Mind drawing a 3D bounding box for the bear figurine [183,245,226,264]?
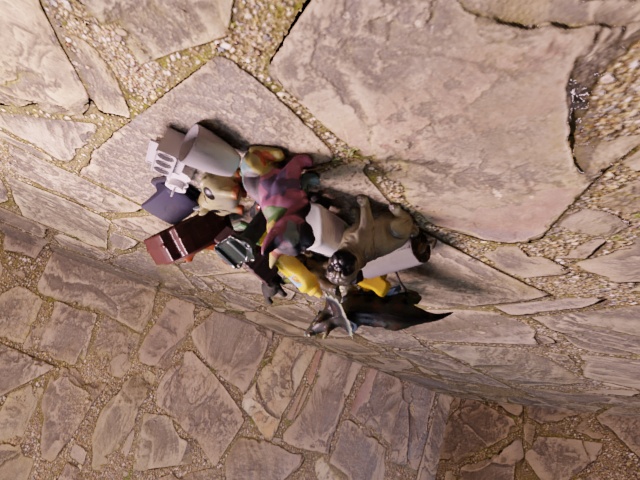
[{"bbox_3d":[-0.311,0.027,1.632,0.195,0.132,0.120,33,-166,-28],"label":"bear figurine"}]

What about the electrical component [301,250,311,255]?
[{"bbox_3d":[-0.036,-0.019,1.250,0.045,0.102,0.078,11,-172,-39],"label":"electrical component"}]

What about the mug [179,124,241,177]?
[{"bbox_3d":[-0.217,-0.170,1.064,0.107,0.080,0.110,26,-176,-30],"label":"mug"}]

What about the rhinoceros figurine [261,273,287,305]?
[{"bbox_3d":[-0.161,0.118,1.680,0.073,0.190,0.112,-30,121,6],"label":"rhinoceros figurine"}]

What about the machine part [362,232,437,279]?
[{"bbox_3d":[0.168,0.036,1.248,0.079,0.079,0.243,31,144,-34],"label":"machine part"}]

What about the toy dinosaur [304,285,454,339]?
[{"bbox_3d":[0.160,0.188,1.400,0.405,0.131,0.192,0,-166,4],"label":"toy dinosaur"}]

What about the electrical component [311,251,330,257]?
[{"bbox_3d":[-0.003,-0.004,1.365,0.134,0.058,0.115,27,161,-27],"label":"electrical component"}]

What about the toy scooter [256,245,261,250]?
[{"bbox_3d":[-0.231,0.020,1.498,0.135,0.075,0.184,8,-177,-32],"label":"toy scooter"}]

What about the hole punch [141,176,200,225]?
[{"bbox_3d":[-0.380,-0.102,1.381,0.116,0.092,0.142,-6,147,42],"label":"hole punch"}]

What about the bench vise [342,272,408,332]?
[{"bbox_3d":[0.165,0.178,1.581,0.241,0.223,0.128,-27,92,35],"label":"bench vise"}]

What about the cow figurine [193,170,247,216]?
[{"bbox_3d":[-0.236,-0.104,1.250,0.127,0.085,0.195,11,164,0],"label":"cow figurine"}]

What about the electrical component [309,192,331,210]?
[{"bbox_3d":[-0.008,-0.082,1.204,0.063,0.021,0.094,23,160,-17],"label":"electrical component"}]

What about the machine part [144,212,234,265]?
[{"bbox_3d":[-0.346,-0.011,1.422,0.202,0.201,0.087,-9,108,54],"label":"machine part"}]

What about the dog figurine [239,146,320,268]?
[{"bbox_3d":[-0.089,-0.061,1.034,0.192,0.219,0.108,13,157,11],"label":"dog figurine"}]

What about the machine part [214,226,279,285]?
[{"bbox_3d":[-0.181,0.037,1.342,0.179,0.056,0.179,39,170,8],"label":"machine part"}]

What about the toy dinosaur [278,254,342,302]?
[{"bbox_3d":[-0.022,0.099,1.595,0.199,0.105,0.470,2,148,38],"label":"toy dinosaur"}]

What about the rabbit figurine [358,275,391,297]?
[{"bbox_3d":[0.126,0.083,1.417,0.163,0.121,0.173,4,177,17],"label":"rabbit figurine"}]

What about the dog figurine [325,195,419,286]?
[{"bbox_3d":[0.112,0.023,1.135,0.172,0.190,0.121,13,161,8],"label":"dog figurine"}]

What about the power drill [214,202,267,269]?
[{"bbox_3d":[-0.139,-0.032,1.186,0.086,0.207,0.232,51,143,-12],"label":"power drill"}]
